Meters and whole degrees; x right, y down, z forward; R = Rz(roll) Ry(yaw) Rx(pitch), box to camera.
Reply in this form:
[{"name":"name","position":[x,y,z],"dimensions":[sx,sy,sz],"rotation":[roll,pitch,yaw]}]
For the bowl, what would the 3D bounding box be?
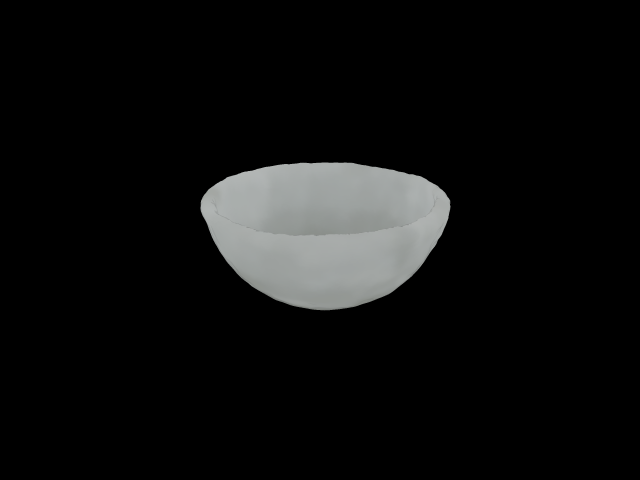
[{"name":"bowl","position":[0.004,0.001,0.400],"dimensions":[0.167,0.075,0.167],"rotation":[0,23,0]}]
